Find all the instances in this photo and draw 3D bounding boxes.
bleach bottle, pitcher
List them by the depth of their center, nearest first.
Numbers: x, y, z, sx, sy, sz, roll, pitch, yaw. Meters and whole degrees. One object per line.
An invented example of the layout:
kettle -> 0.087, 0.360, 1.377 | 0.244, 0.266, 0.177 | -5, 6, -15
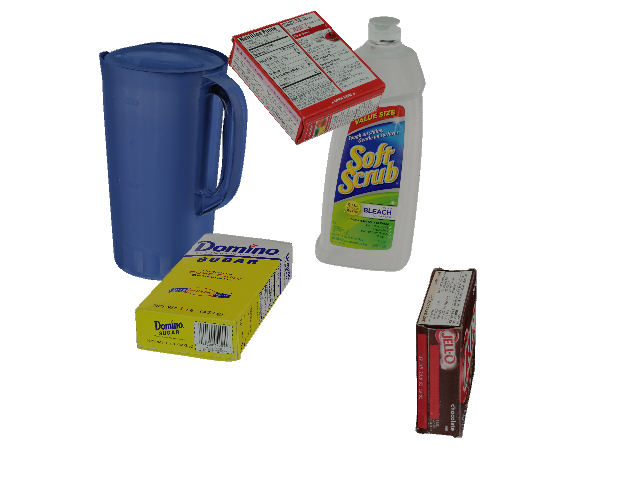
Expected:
bleach bottle -> 0.049, -0.095, 1.055 | 0.103, 0.251, 0.068 | 7, 28, 12
pitcher -> -0.160, -0.082, 1.139 | 0.145, 0.243, 0.149 | -1, 23, -11

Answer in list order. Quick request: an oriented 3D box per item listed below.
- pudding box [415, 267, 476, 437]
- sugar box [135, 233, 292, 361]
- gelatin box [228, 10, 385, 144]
pudding box -> 0.096, 0.081, 0.807 | 0.039, 0.090, 0.113 | 3, 21, 10
sugar box -> -0.092, 0.046, 0.969 | 0.093, 0.048, 0.176 | 7, 26, 12
gelatin box -> -0.011, -0.116, 0.746 | 0.073, 0.089, 0.030 | -26, -28, -29
